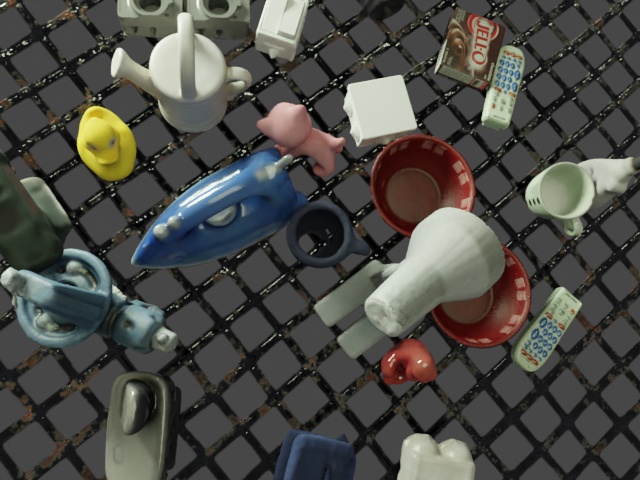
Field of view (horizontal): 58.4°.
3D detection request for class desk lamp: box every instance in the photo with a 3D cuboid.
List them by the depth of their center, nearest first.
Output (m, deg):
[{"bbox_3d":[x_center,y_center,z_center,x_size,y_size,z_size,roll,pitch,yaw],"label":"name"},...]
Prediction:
[{"bbox_3d":[0.113,0.064,0.749,0.203,0.213,0.118,-37,87,-13],"label":"desk lamp"}]

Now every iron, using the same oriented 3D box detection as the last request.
[{"bbox_3d":[-0.141,-0.038,0.763,0.258,0.141,0.118,-31,86,-13],"label":"iron"}]

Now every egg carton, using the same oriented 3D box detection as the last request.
[{"bbox_3d":[0.152,0.345,0.780,0.107,0.069,0.150,12,78,-7],"label":"egg carton"}]

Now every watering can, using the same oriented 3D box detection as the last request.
[{"bbox_3d":[-0.182,-0.221,0.762,0.173,0.194,0.101,-22,84,-12],"label":"watering can"}]

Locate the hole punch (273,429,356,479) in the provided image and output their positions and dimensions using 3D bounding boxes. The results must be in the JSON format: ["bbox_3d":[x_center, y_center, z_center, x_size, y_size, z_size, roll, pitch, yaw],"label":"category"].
[{"bbox_3d":[-0.004,0.308,0.749,0.101,0.091,0.109,16,78,-6],"label":"hole punch"}]

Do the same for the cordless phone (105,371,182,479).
[{"bbox_3d":[-0.220,0.233,0.679,0.094,0.185,0.147,0,80,-9],"label":"cordless phone"}]

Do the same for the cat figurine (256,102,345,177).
[{"bbox_3d":[-0.024,-0.151,0.815,0.128,0.117,0.067,20,77,-5],"label":"cat figurine"}]

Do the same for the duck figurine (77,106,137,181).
[{"bbox_3d":[-0.298,-0.140,0.784,0.077,0.086,0.104,-19,83,-12],"label":"duck figurine"}]

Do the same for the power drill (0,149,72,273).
[{"bbox_3d":[-0.382,-0.055,0.692,0.076,0.208,0.229,-35,87,-13],"label":"power drill"}]

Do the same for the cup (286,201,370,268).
[{"bbox_3d":[0.007,0.003,0.804,0.118,0.095,0.092,17,78,-6],"label":"cup"}]

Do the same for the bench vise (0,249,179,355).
[{"bbox_3d":[-0.271,0.071,0.682,0.207,0.219,0.121,7,79,-8],"label":"bench vise"}]

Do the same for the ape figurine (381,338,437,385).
[{"bbox_3d":[0.130,0.174,0.795,0.078,0.092,0.076,29,77,-3],"label":"ape figurine"}]

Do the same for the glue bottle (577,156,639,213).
[{"bbox_3d":[0.428,-0.093,0.850,0.037,0.173,0.078,8,79,-7],"label":"glue bottle"}]

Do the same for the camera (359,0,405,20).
[{"bbox_3d":[0.069,-0.418,0.886,0.143,0.100,0.137,-18,83,-12],"label":"camera"}]
